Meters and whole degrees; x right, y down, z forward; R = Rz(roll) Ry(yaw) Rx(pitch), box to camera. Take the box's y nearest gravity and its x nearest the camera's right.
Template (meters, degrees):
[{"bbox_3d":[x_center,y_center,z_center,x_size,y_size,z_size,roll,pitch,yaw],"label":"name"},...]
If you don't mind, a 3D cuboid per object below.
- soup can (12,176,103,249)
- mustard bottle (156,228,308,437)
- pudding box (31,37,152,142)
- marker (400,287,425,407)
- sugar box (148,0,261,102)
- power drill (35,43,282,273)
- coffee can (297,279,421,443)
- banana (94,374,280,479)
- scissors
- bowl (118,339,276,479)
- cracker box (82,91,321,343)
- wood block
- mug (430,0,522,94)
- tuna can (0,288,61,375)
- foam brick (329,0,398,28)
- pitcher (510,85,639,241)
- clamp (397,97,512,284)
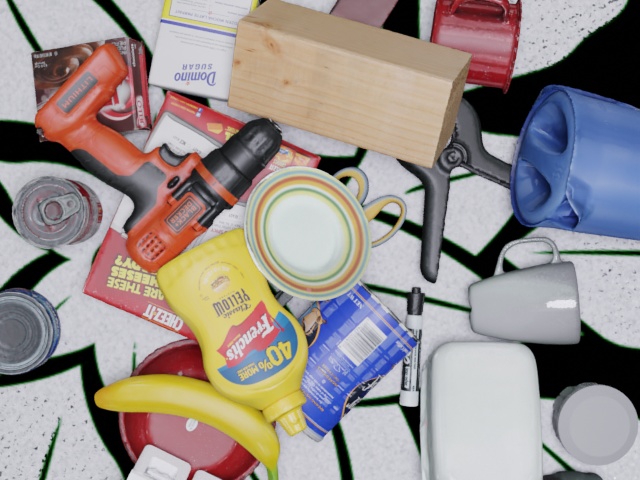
[{"bbox_3d":[-0.252,-0.026,1.034,0.068,0.102,0.068,0,91,-2],"label":"soup can"},{"bbox_3d":[-0.066,0.091,0.974,0.096,0.058,0.192,-28,80,-14],"label":"mustard bottle"},{"bbox_3d":[-0.224,-0.146,1.047,0.114,0.039,0.090,-5,91,22],"label":"pudding box"},{"bbox_3d":[0.094,0.108,1.088,0.020,0.020,0.121,4,91,-2],"label":"marker"},{"bbox_3d":[-0.108,-0.231,1.063,0.093,0.048,0.176,12,94,0],"label":"sugar box"},{"bbox_3d":[-0.153,-0.090,0.986,0.184,0.057,0.187,-45,91,2],"label":"power drill"},{"bbox_3d":[0.013,0.112,1.044,0.140,0.103,0.103,-45,92,0],"label":"coffee can"},{"bbox_3d":[-0.115,0.168,1.018,0.198,0.037,0.069,26,89,-2],"label":"banana"},{"bbox_3d":[-0.007,0.001,1.085,0.201,0.016,0.096,-31,90,-1],"label":"scissors"},{"bbox_3d":[-0.124,0.181,1.066,0.162,0.055,0.162,0,91,-2],"label":"bowl"},{"bbox_3d":[-0.115,-0.016,1.055,0.164,0.072,0.214,23,91,-1],"label":"cracker box"},{"bbox_3d":[0.027,-0.151,1.010,0.206,0.090,0.090,18,122,11],"label":"wood block"},{"bbox_3d":[0.150,-0.201,1.039,0.081,0.117,0.093,8,64,3],"label":"mug"},{"bbox_3d":[-0.306,0.092,1.070,0.086,0.034,0.086,0,91,-2],"label":"tuna can"},{"bbox_3d":[0.049,-0.239,1.064,0.051,0.053,0.078,32,91,-2],"label":"foam brick"},{"bbox_3d":[0.316,-0.066,1.033,0.242,0.145,0.149,10,90,-14],"label":"pitcher"},{"bbox_3d":[0.125,-0.072,1.074,0.164,0.036,0.210,-36,91,-7],"label":"clamp"}]
